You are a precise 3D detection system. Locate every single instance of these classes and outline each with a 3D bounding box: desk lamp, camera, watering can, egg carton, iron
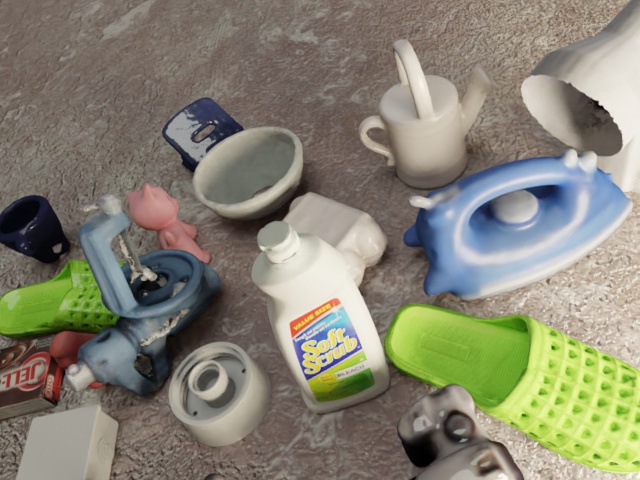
[{"bbox_3d":[0.327,-0.154,0.625,0.203,0.214,0.117,-39,48,-13],"label":"desk lamp"},{"bbox_3d":[0.095,0.212,0.484,0.137,0.101,0.143,-27,47,-1],"label":"camera"},{"bbox_3d":[0.134,-0.170,0.730,0.173,0.194,0.100,-33,47,-7],"label":"watering can"},{"bbox_3d":[0.007,0.003,0.720,0.149,0.070,0.107,22,62,35],"label":"egg carton"},{"bbox_3d":[0.217,-0.038,0.620,0.258,0.142,0.118,-21,47,4],"label":"iron"}]

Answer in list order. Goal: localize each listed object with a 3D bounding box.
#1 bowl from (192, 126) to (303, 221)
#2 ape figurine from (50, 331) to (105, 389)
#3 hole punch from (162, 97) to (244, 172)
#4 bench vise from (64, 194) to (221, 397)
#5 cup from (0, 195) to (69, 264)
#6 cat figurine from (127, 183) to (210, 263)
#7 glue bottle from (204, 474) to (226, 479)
[{"bbox_3d":[-0.094,-0.084,0.831,0.167,0.075,0.167,-11,48,13],"label":"bowl"},{"bbox_3d":[-0.296,0.143,0.706,0.076,0.092,0.077,-39,48,-12],"label":"ape figurine"},{"bbox_3d":[-0.180,-0.164,0.922,0.109,0.091,0.100,-44,49,-17],"label":"hole punch"},{"bbox_3d":[-0.213,0.068,0.649,0.121,0.220,0.207,1,52,23],"label":"bench vise"},{"bbox_3d":[-0.432,0.000,0.881,0.091,0.095,0.117,-29,47,-3],"label":"cup"},{"bbox_3d":[-0.220,-0.024,0.800,0.067,0.118,0.127,-33,47,-7],"label":"cat figurine"},{"bbox_3d":[-0.053,0.229,0.480,0.078,0.173,0.037,5,54,26],"label":"glue bottle"}]
